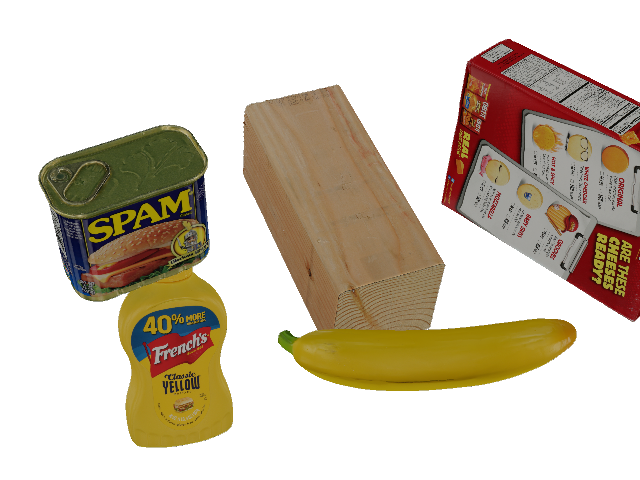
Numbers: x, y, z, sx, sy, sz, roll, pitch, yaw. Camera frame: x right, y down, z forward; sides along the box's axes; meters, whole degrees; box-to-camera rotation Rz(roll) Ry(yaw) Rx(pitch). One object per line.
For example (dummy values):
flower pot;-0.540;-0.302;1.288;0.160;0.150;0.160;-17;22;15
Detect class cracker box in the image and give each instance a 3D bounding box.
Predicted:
cracker box;0.217;-0.056;0.924;0.214;0.164;0.072;34;50;28

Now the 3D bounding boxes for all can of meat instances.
can of meat;-0.122;-0.016;0.690;0.102;0.084;0.057;-20;50;-20

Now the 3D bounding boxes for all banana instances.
banana;0.068;0.069;0.682;0.198;0.037;0.069;0;26;4

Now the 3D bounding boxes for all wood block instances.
wood block;0.012;-0.020;0.877;0.090;0.206;0.091;-15;-36;-16

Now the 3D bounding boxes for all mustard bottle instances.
mustard bottle;-0.131;0.088;0.954;0.096;0.192;0.058;-7;21;-15
